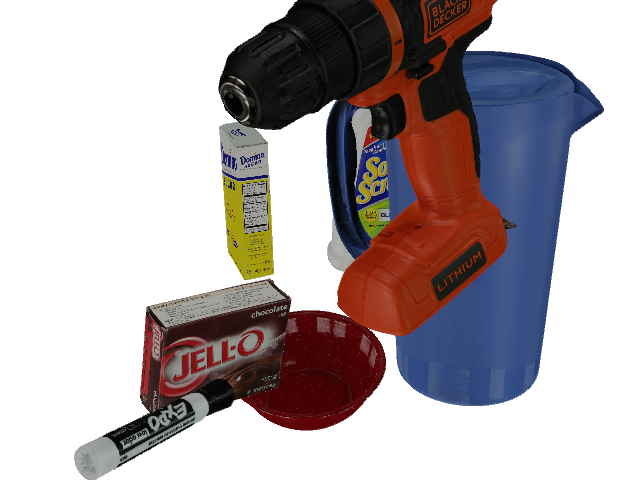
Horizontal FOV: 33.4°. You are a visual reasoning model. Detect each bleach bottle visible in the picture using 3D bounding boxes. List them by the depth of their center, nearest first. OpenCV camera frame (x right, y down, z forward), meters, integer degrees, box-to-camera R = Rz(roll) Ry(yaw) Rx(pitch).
[{"bbox_3d":[0.059,-0.092,1.159,0.102,0.251,0.068,-3,25,-7],"label":"bleach bottle"}]

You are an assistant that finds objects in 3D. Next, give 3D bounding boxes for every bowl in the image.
[{"bbox_3d":[-0.013,0.143,1.094,0.162,0.055,0.162,-2,36,2],"label":"bowl"}]

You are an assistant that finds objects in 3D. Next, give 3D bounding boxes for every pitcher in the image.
[{"bbox_3d":[0.099,-0.009,0.770,0.144,0.243,0.149,-16,28,-30],"label":"pitcher"}]

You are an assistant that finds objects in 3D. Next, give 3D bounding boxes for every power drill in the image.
[{"bbox_3d":[0.035,-0.047,0.531,0.057,0.187,0.184,25,47,38],"label":"power drill"}]

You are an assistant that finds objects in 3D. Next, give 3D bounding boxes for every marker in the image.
[{"bbox_3d":[-0.089,0.103,0.602,0.020,0.020,0.120,0,12,34],"label":"marker"}]

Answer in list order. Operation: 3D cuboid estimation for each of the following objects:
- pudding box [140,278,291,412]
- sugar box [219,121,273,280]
[{"bbox_3d":[-0.082,0.084,0.832,0.113,0.090,0.039,-14,39,-33],"label":"pudding box"},{"bbox_3d":[-0.092,-0.050,1.318,0.048,0.176,0.093,-12,26,-15],"label":"sugar box"}]
